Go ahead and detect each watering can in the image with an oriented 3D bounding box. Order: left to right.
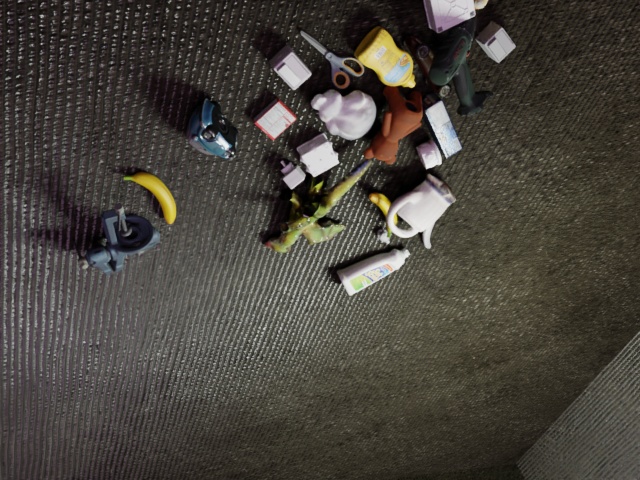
[{"bbox_3d":[0.341,-0.087,1.659,0.222,0.106,0.344,-46,144,14],"label":"watering can"}]

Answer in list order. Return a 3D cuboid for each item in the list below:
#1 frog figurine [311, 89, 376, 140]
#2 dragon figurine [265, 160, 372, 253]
[{"bbox_3d":[0.062,-0.335,1.337,0.158,0.125,0.135,15,142,-43],"label":"frog figurine"},{"bbox_3d":[0.005,-0.078,1.558,0.409,0.124,0.239,-28,150,6],"label":"dragon figurine"}]
